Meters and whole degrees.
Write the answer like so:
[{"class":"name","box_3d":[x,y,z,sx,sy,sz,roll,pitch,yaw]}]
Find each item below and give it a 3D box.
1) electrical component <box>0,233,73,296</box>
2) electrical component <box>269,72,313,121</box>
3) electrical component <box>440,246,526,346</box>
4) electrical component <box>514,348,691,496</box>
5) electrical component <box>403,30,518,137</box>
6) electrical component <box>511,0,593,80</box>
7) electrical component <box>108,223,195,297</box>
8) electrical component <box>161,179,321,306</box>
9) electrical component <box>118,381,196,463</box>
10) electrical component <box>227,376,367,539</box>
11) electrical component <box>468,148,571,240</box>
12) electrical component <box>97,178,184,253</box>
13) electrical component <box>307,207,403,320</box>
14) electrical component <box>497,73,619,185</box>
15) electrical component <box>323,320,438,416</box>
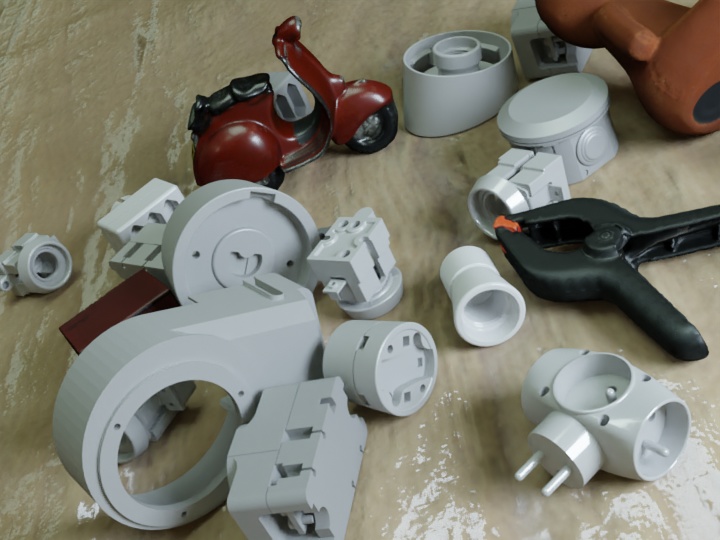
[{"class":"electrical component","box_3d":[-0.281,-0.005,0.932,0.055,0.048,0.066,2,42,47]},{"class":"electrical component","box_3d":[-0.101,-0.140,0.992,0.076,0.047,0.083,6,45,39]},{"class":"electrical component","box_3d":[0.073,0.013,0.673,0.044,0.044,0.065,-24,29,3]},{"class":"electrical component","box_3d":[0.112,0.083,0.546,0.079,0.044,0.077,-40,36,-20]},{"class":"electrical component","box_3d":[0.082,-0.158,0.899,0.099,0.064,0.099,-7,35,5]},{"class":"electrical component","box_3d":[0.163,-0.204,0.897,0.056,0.050,0.089,-1,41,33]},{"class":"electrical component","box_3d":[-0.138,-0.003,0.827,0.089,0.050,0.055,7,46,40]},{"class":"electrical component","box_3d":[-0.088,-0.012,0.759,0.108,0.108,0.060,-35,28,-12]},{"class":"electrical component","box_3d":[-0.155,0.089,0.708,0.078,0.058,0.057,-2,38,31]},{"class":"electrical component","box_3d":[-0.037,0.110,0.605,0.056,0.050,0.089,-11,36,22]},{"class":"electrical component","box_3d":[0.107,-0.051,0.733,0.055,0.048,0.066,-37,34,-30]},{"class":"electrical component","box_3d":[-0.188,-0.042,0.917,0.066,0.047,0.077,-42,36,-22]},{"class":"electrical component","box_3d":[0.000,0.000,0.725,0.048,0.055,0.066,3,43,37]},{"class":"electrical component","box_3d":[0.143,-0.101,0.770,0.080,0.051,0.080,-18,34,13]},{"class":"electrical component","box_3d":[0.011,0.057,0.643,0.047,0.055,0.055,5,44,43]}]
